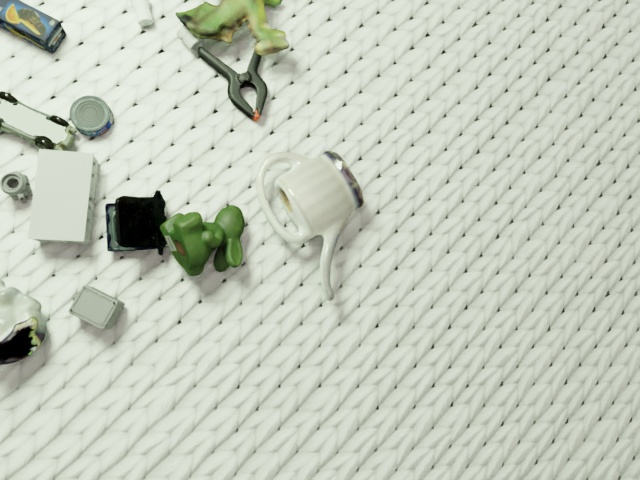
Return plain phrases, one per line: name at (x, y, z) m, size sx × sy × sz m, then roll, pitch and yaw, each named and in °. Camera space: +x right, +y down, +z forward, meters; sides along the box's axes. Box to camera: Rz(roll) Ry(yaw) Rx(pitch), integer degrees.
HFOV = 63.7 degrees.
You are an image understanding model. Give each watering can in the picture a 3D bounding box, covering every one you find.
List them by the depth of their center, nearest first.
watering can at (0.004, -0.058, 1.159) m, size 0.226 × 0.103 × 0.348 m, roll -31°, pitch 87°, yaw -14°

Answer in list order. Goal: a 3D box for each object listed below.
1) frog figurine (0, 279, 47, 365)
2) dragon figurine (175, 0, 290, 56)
frog figurine at (-0.624, 0.161, 1.018) m, size 0.138 × 0.120 × 0.161 m, roll -48°, pitch 57°, yaw -5°
dragon figurine at (-0.231, -0.570, 1.178) m, size 0.409 × 0.121 × 0.246 m, roll 33°, pitch 70°, yaw -4°
